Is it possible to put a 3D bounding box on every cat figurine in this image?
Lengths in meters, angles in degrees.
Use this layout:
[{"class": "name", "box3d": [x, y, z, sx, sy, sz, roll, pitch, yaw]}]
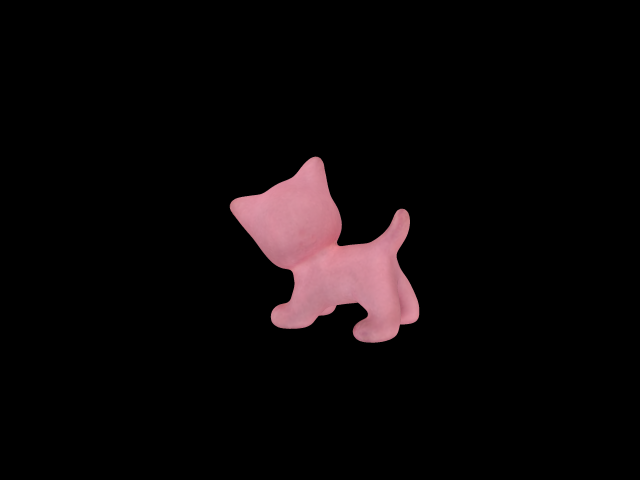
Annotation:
[{"class": "cat figurine", "box3d": [0.004, 0.001, 0.400, 0.127, 0.118, 0.067, 4, 10, 23]}]
